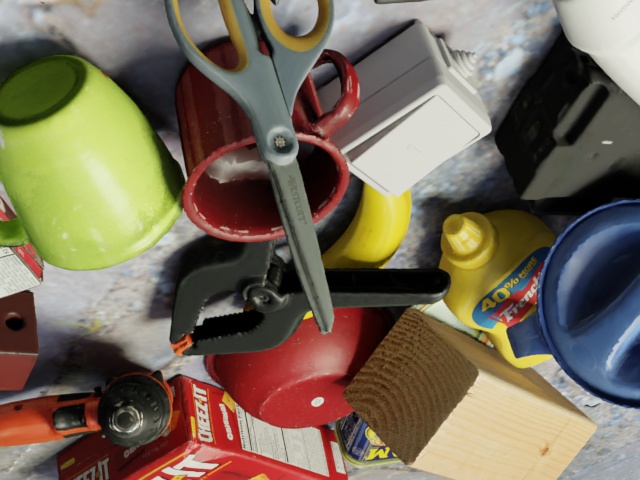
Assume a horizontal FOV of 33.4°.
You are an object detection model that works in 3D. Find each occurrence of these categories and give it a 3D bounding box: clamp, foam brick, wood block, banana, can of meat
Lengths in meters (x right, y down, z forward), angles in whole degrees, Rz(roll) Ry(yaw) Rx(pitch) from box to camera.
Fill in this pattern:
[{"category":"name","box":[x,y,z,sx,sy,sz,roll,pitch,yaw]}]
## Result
[{"category":"clamp","box":[-0.026,0.032,0.739,0.164,0.036,0.210,35,129,-17]},{"category":"foam brick","box":[-0.236,0.068,0.729,0.078,0.053,0.051,6,140,-28]},{"category":"wood block","box":[0.126,0.139,0.865,0.205,0.090,0.091,28,101,-47]},{"category":"banana","box":[0.013,0.007,0.759,0.069,0.037,0.198,28,130,-7]},{"category":"can of meat","box":[0.073,0.159,0.972,0.102,0.057,0.084,-3,141,-18]}]

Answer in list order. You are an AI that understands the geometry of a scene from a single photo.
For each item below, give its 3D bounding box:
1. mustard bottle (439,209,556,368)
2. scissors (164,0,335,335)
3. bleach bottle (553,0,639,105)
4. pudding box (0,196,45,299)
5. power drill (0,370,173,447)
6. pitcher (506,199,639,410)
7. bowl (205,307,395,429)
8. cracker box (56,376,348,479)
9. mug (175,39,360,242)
[{"category":"mustard bottle","box":[0.142,0.028,0.810,0.096,0.058,0.191,-43,139,8]},{"category":"scissors","box":[-0.008,-0.062,0.538,0.096,0.202,0.016,-28,177,-21]},{"category":"bleach bottle","box":[0.207,-0.111,0.571,0.250,0.068,0.102,29,102,-36]},{"category":"pudding box","box":[-0.241,0.008,0.658,0.113,0.039,0.090,-19,144,2]},{"category":"power drill","box":[-0.200,0.134,0.777,0.187,0.057,0.184,-7,175,-5]},{"category":"pitcher","box":[0.251,0.041,0.769,0.242,0.149,0.145,-1,115,-57]},{"category":"bowl","box":[-0.010,0.109,0.872,0.162,0.055,0.162,-10,146,-7]},{"category":"cracker box","box":[-0.102,0.214,0.968,0.164,0.072,0.213,-35,140,25]},{"category":"mug","box":[-0.028,-0.064,0.597,0.117,0.081,0.093,-34,141,26]}]
